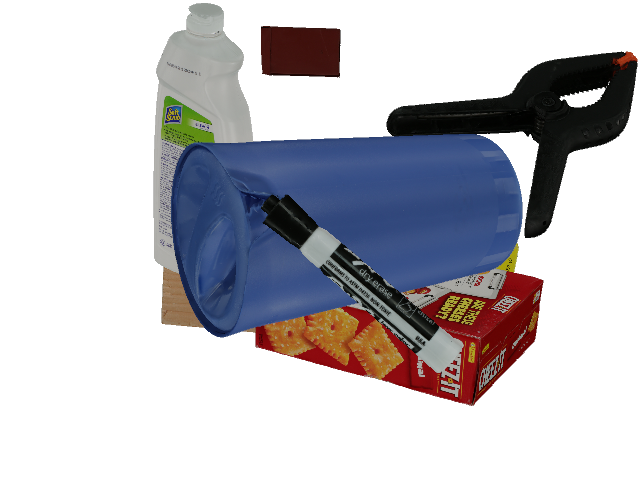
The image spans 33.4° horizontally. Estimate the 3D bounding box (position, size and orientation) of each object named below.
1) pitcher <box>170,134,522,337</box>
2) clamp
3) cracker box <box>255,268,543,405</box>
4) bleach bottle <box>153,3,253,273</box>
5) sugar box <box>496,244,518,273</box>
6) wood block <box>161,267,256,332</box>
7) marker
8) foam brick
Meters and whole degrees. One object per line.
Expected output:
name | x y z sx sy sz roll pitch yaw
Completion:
pitcher | 0.017 -0.013 0.784 0.242 0.145 0.149 -8 34 -27
clamp | 0.181 -0.088 0.840 0.209 0.036 0.165 -25 52 -19
cracker box | 0.072 0.067 0.969 0.214 0.072 0.163 13 22 27
bleach bottle | -0.098 -0.084 0.948 0.103 0.251 0.068 17 34 17
sugar box | 0.126 0.030 1.197 0.176 0.093 0.048 5 22 -2
wood block | -0.058 0.042 1.129 0.206 0.091 0.090 6 19 0
marker | 0.019 0.020 0.529 0.121 0.020 0.020 41 0 1
foam brick | -0.022 -0.201 1.137 0.078 0.051 0.053 0 12 -13
